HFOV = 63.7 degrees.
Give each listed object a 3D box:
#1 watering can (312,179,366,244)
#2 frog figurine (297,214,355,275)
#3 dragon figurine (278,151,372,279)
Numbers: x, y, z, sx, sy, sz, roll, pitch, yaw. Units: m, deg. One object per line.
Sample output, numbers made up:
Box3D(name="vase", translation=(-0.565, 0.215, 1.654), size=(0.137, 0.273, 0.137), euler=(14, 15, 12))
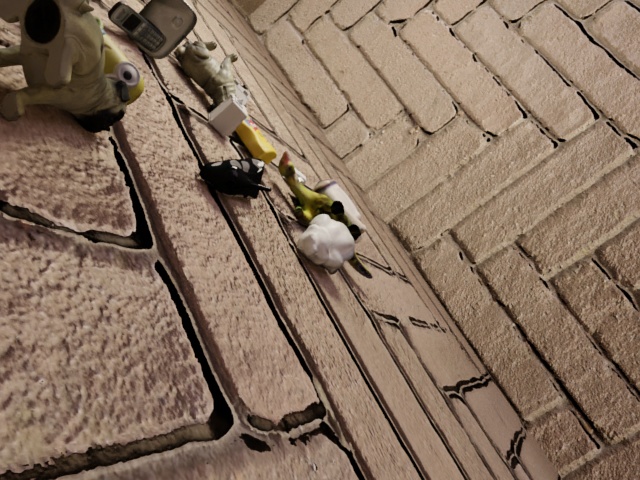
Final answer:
Box3D(name="watering can", translation=(0.060, -0.088, 1.554), size=(0.225, 0.104, 0.346), euler=(54, -5, 2))
Box3D(name="frog figurine", translation=(0.013, 0.001, 1.204), size=(0.157, 0.122, 0.140), euler=(53, 24, -65))
Box3D(name="dragon figurine", translation=(0.004, -0.072, 1.432), size=(0.403, 0.122, 0.247), euler=(55, 1, -32))
